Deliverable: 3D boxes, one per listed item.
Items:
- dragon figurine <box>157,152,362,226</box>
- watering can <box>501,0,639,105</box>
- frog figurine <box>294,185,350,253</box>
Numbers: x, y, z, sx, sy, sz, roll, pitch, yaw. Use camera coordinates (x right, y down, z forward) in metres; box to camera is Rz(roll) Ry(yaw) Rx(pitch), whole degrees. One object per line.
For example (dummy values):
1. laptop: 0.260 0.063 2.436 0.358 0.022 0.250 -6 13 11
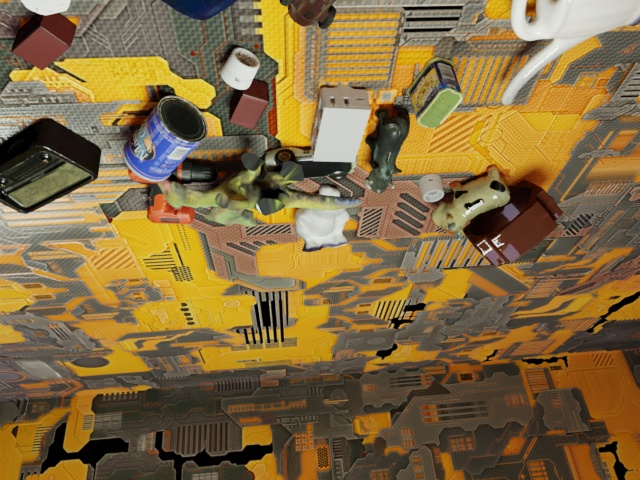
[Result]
1. dragon figurine: -0.139 -0.080 1.112 0.409 0.124 0.240 11 162 -26
2. watering can: 0.409 -0.361 0.817 0.224 0.106 0.340 -8 148 2
3. frog figurine: 0.004 -0.063 1.261 0.137 0.125 0.157 -1 112 7
